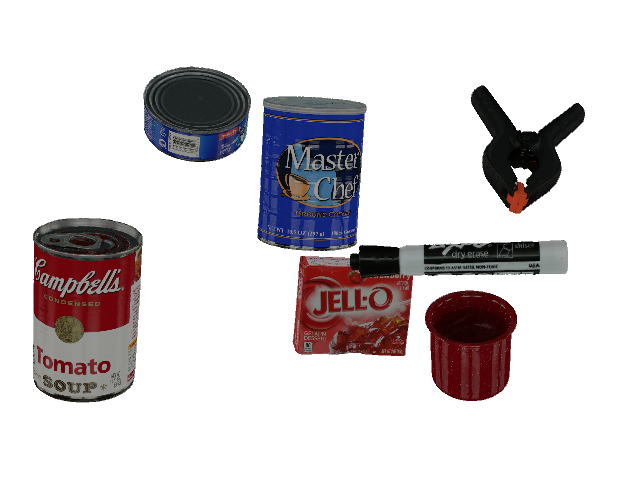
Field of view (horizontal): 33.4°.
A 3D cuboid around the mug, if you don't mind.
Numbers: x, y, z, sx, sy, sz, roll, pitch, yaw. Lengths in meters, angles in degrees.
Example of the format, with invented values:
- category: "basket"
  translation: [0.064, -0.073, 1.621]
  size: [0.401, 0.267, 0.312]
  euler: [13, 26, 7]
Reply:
- category: "mug"
  translation: [0.162, 0.105, 1.112]
  size: [0.093, 0.081, 0.117]
  euler: [15, 38, 28]

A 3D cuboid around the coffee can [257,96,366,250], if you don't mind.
- category: "coffee can"
  translation: [-0.009, -0.069, 1.070]
  size: [0.103, 0.140, 0.103]
  euler: [3, 13, -1]

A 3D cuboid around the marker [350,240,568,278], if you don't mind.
- category: "marker"
  translation: [0.077, 0.011, 0.601]
  size: [0.121, 0.020, 0.020]
  euler: [-2, 0, 7]

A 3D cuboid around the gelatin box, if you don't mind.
- category: "gelatin box"
  translation: [0.025, 0.052, 0.838]
  size: [0.089, 0.073, 0.030]
  euler: [2, 14, -9]

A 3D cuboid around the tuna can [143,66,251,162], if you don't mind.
- category: "tuna can"
  translation: [-0.100, -0.102, 0.865]
  size: [0.086, 0.034, 0.086]
  euler: [5, 44, -5]

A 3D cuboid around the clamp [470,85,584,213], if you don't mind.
- category: "clamp"
  translation: [0.199, -0.100, 1.097]
  size: [0.120, 0.039, 0.171]
  euler: [13, 45, 15]

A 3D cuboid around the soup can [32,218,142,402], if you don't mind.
- category: "soup can"
  translation: [-0.151, 0.044, 0.688]
  size: [0.068, 0.102, 0.068]
  euler: [6, 20, -2]
